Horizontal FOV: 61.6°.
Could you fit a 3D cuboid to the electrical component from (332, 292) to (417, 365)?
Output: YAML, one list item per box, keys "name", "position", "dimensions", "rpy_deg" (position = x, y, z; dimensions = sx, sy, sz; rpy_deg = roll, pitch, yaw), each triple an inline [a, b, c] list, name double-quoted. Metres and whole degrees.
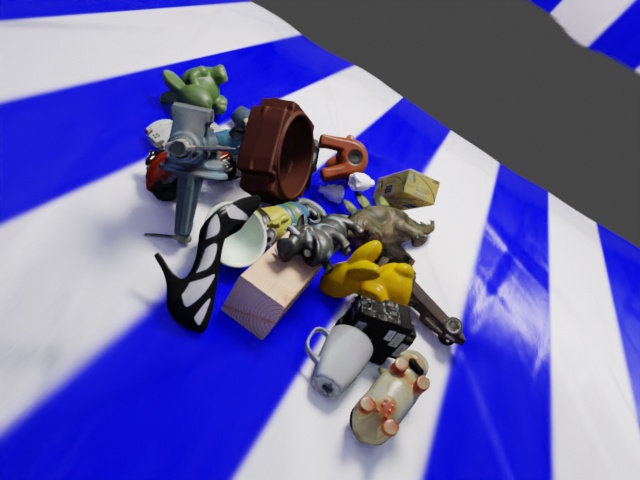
- name: "electrical component"
  position: [0.102, 0.162, 0.960]
  dimensions: [0.134, 0.115, 0.058]
  rpy_deg: [22, 38, -17]

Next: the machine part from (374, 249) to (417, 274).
- name: "machine part"
  position: [0.155, 0.064, 1.181]
  dimensions: [0.139, 0.084, 0.039]
  rpy_deg: [14, 14, -41]

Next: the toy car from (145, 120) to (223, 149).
- name: "toy car"
  position: [-0.296, -0.234, 1.189]
  dimensions: [0.073, 0.056, 0.202]
  rpy_deg: [43, 33, 14]

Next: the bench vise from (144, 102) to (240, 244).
- name: "bench vise"
  position: [-0.220, -0.105, 0.916]
  dimensions: [0.129, 0.240, 0.224]
  rpy_deg: [8, 12, -14]

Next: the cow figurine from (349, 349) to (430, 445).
- name: "cow figurine"
  position: [0.118, 0.251, 0.872]
  dimensions: [0.085, 0.127, 0.195]
  rpy_deg: [40, 47, 11]

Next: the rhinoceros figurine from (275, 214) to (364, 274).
- name: "rhinoceros figurine"
  position: [-0.002, -0.003, 0.956]
  dimensions: [0.112, 0.073, 0.190]
  rpy_deg: [43, 34, 14]

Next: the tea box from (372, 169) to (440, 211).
- name: "tea box"
  position: [0.221, -0.127, 1.398]
  dimensions: [0.098, 0.170, 0.068]
  rpy_deg: [20, 80, -18]

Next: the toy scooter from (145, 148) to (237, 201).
- name: "toy scooter"
  position: [-0.266, -0.158, 1.051]
  dimensions: [0.184, 0.075, 0.135]
  rpy_deg: [-23, 77, -27]

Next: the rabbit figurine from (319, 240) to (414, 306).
- name: "rabbit figurine"
  position: [0.087, 0.086, 1.040]
  dimensions: [0.173, 0.162, 0.122]
  rpy_deg: [10, 48, -3]

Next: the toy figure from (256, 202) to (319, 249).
- name: "toy figure"
  position: [-0.089, -0.033, 1.085]
  dimensions: [0.089, 0.082, 0.180]
  rpy_deg: [30, 35, 31]

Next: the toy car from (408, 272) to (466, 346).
- name: "toy car"
  position: [0.221, 0.143, 1.119]
  dimensions: [0.053, 0.089, 0.202]
  rpy_deg: [-34, 68, -16]

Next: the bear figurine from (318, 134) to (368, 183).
- name: "bear figurine"
  position: [0.049, -0.199, 1.361]
  dimensions: [0.132, 0.120, 0.196]
  rpy_deg: [-2, 3, -11]

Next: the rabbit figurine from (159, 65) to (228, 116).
- name: "rabbit figurine"
  position: [-0.297, -0.356, 1.277]
  dimensions: [0.159, 0.121, 0.170]
  rpy_deg: [11, 28, -12]

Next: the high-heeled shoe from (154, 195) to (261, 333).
- name: "high-heeled shoe"
  position: [-0.154, 0.032, 0.878]
  dimensions: [0.249, 0.086, 0.145]
  rpy_deg: [-38, 96, -33]

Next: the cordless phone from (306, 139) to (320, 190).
- name: "cordless phone"
  position: [-0.097, -0.204, 1.311]
  dimensions: [0.184, 0.088, 0.147]
  rpy_deg: [14, 36, -5]

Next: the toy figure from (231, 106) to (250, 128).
- name: "toy figure"
  position: [-0.155, -0.279, 1.372]
  dimensions: [0.154, 0.057, 0.064]
  rpy_deg: [38, 39, -2]

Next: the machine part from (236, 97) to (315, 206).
- name: "machine part"
  position: [-0.084, -0.179, 1.129]
  dimensions: [0.087, 0.201, 0.201]
  rpy_deg: [10, -8, 19]

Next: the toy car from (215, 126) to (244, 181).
- name: "toy car"
  position: [-0.198, -0.177, 1.147]
  dimensions: [0.109, 0.162, 0.103]
  rpy_deg: [-3, 85, -73]

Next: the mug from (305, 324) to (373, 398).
- name: "mug"
  position: [0.023, 0.195, 0.881]
  dimensions: [0.109, 0.081, 0.107]
  rpy_deg: [38, 41, -3]

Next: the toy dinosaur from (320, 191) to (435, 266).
- name: "toy dinosaur"
  position: [0.162, -0.032, 1.281]
  dimensions: [0.471, 0.105, 0.199]
  rpy_deg: [9, 36, -43]
